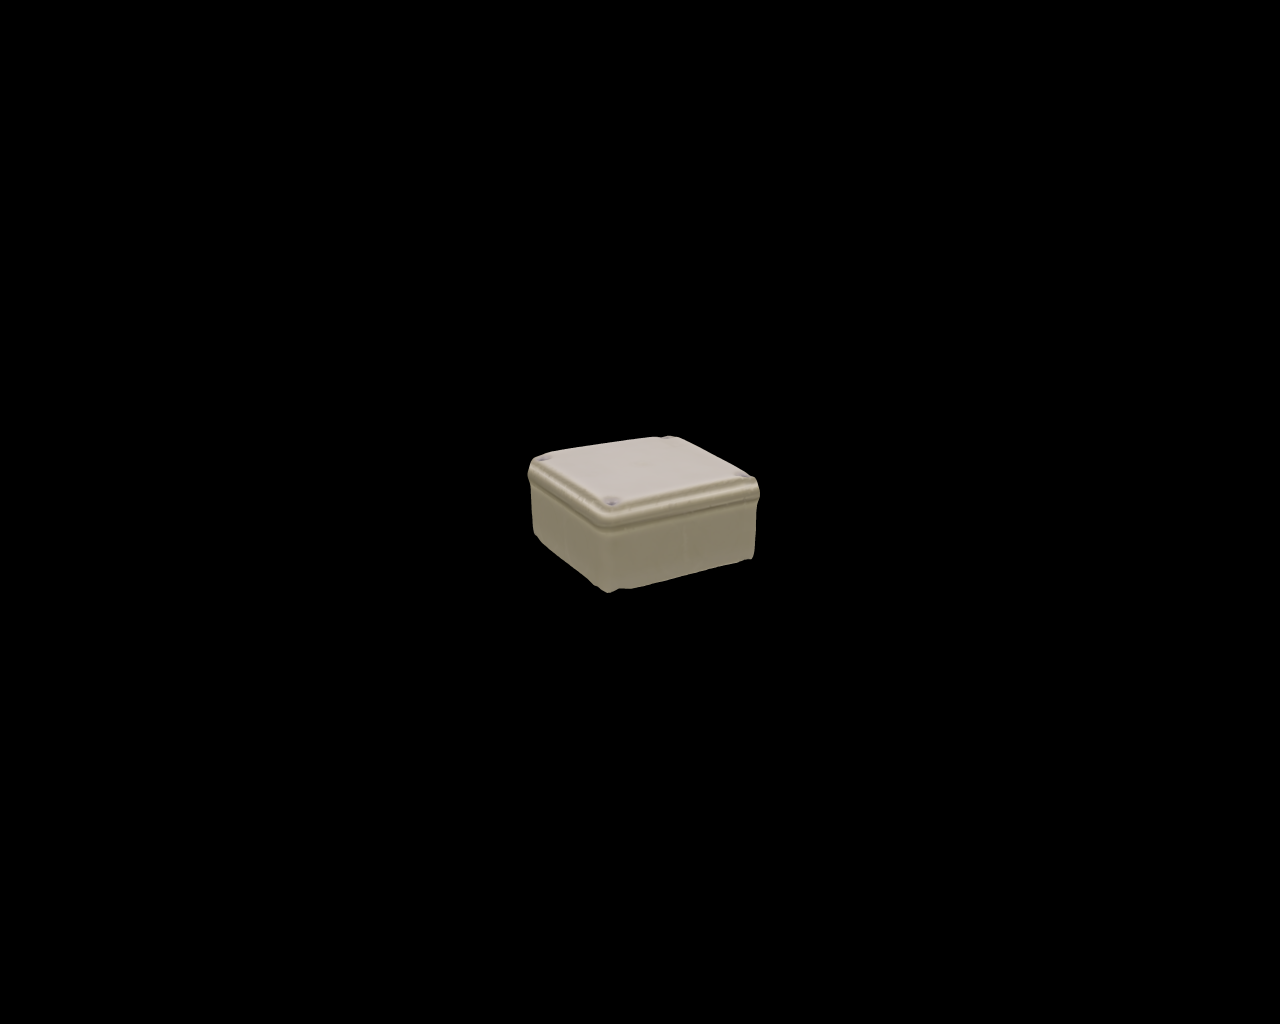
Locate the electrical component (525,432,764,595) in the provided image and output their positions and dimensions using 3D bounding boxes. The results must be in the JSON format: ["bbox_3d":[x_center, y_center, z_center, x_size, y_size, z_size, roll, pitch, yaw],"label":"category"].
[{"bbox_3d":[0.001,-0.003,0.650,0.109,0.056,0.109,-11,23,-27],"label":"electrical component"}]
